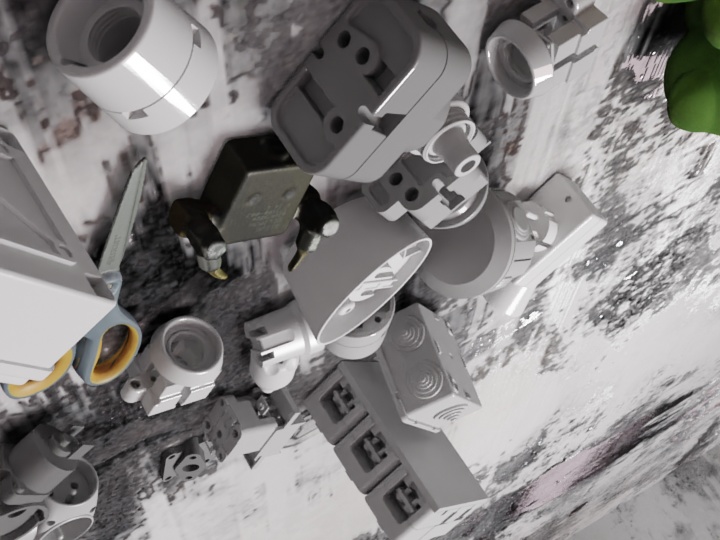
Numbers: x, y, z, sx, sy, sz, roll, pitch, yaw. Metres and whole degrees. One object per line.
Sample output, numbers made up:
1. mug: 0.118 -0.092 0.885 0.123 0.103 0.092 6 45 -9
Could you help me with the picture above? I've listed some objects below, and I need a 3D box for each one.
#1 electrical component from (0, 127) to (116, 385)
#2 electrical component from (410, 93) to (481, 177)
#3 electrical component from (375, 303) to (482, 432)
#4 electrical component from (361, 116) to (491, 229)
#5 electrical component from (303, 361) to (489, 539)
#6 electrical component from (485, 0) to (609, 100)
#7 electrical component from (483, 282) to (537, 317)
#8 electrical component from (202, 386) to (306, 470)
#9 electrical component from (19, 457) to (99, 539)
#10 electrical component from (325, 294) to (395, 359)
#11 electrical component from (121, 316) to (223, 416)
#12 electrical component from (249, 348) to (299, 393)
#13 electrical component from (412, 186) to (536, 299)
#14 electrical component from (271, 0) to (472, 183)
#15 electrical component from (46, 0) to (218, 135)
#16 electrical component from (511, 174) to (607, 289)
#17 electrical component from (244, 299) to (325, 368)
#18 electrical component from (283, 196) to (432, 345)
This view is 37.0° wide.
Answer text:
1. electrical component: -0.165 -0.017 0.414 0.056 0.108 0.109 -42 155 11
2. electrical component: 0.045 -0.081 0.614 0.043 0.062 0.043 -28 155 -14
3. electrical component: 0.055 0.080 0.882 0.048 0.099 0.100 -26 158 14
4. electrical component: 0.047 -0.058 0.666 0.078 0.058 0.057 -39 153 10
5. electrical component: 0.027 0.156 0.921 0.061 0.150 0.089 -45 153 21
6. electrical component: 0.107 -0.130 0.625 0.055 0.048 0.066 -33 157 -20
7. electrical component: 0.138 0.002 0.913 0.044 0.044 0.065 -4 137 -48
8. electrical component: -0.086 0.121 0.848 0.064 0.042 0.081 -6 143 -44
9. electrical component: -0.232 0.171 0.754 0.079 0.044 0.077 -11 147 -42
10. electrical component: -0.004 0.033 0.775 0.055 0.055 0.047 -27 158 -16
11. electrical component: -0.117 0.061 0.695 0.066 0.048 0.055 -15 157 -36
12. electrical component: -0.065 0.073 0.795 0.035 0.035 0.061 -23 156 -24
13. electrical component: 0.078 -0.021 0.749 0.080 0.080 0.051 -48 158 27
14. electrical component: 0.008 -0.093 0.558 0.095 0.053 0.059 -47 153 26
15. electrical component: -0.093 -0.090 0.437 0.055 0.055 0.047 -37 152 7
16. electrical component: 0.137 -0.032 0.839 0.083 0.047 0.076 -43 154 19
17. electrical component: -0.053 0.045 0.752 0.046 0.040 0.040 -20 152 -18
18. electrical component: 0.000 0.000 0.706 0.099 0.064 0.099 -28 155 -14
